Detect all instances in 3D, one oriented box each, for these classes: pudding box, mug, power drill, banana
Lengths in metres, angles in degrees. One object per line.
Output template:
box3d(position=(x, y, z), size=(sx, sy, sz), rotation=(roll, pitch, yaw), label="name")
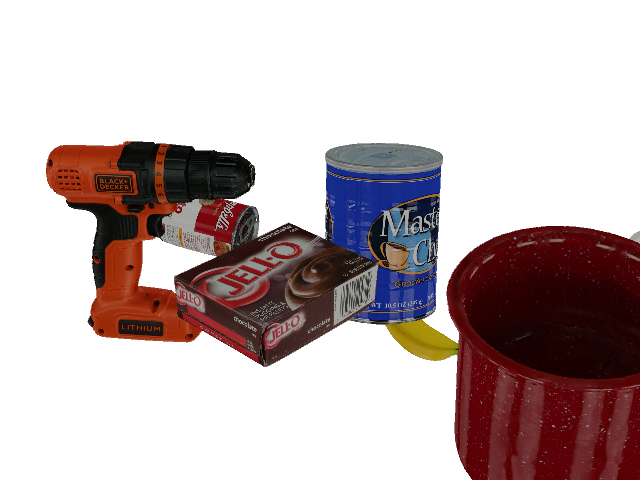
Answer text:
box3d(position=(-0.029, 0.034, 0.732), size=(0.090, 0.039, 0.113), rotation=(25, 35, 37), label="pudding box")
box3d(position=(0.106, 0.055, 0.412), size=(0.117, 0.081, 0.093), rotation=(8, 38, 14), label="mug")
box3d(position=(-0.147, 0.000, 0.966), size=(0.184, 0.188, 0.057), rotation=(3, 27, 8), label="power drill")
box3d(position=(0.103, 0.088, 1.215), size=(0.069, 0.037, 0.198), rotation=(6, 23, -24), label="banana")

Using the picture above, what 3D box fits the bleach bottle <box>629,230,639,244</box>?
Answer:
box3d(position=(0.256, 0.037, 0.744), size=(0.103, 0.068, 0.250), rotation=(9, 20, 19), label="bleach bottle")

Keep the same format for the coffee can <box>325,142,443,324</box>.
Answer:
box3d(position=(0.054, -0.009, 0.948), size=(0.103, 0.140, 0.103), rotation=(1, 16, 0), label="coffee can")

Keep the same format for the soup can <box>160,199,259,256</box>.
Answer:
box3d(position=(-0.131, -0.019, 1.248), size=(0.102, 0.068, 0.068), rotation=(15, 5, 19), label="soup can")
